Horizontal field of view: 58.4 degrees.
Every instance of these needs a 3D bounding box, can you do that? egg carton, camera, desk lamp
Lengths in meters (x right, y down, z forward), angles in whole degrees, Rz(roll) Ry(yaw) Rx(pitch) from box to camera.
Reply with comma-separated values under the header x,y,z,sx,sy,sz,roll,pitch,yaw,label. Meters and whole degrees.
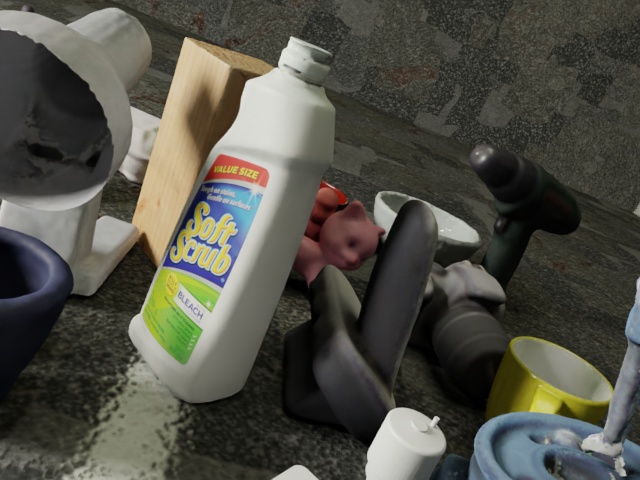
x,y,z,sx,sy,sz,roll,pitch,yaw,label
-0.257,-0.132,0.735,0.150,0.069,0.107,23,20,0,egg carton
0.135,0.083,0.575,0.143,0.101,0.136,17,21,-15,camera
-0.195,-0.068,0.434,0.118,0.213,0.203,20,20,-8,desk lamp

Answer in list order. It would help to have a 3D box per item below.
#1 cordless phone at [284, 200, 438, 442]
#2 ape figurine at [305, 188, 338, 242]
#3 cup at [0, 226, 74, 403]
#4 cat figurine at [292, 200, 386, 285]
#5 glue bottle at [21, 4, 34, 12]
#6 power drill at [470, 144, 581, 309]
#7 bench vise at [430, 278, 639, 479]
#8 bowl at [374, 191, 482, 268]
x,y,z,sx,sy,sz,roll,pitch,yaw,label
0.043,0.045,0.450,0.094,0.185,0.147,17,21,-16,cordless phone
-0.007,-0.021,0.693,0.078,0.092,0.076,23,20,1,ape figurine
-0.205,0.046,0.312,0.118,0.095,0.091,19,21,-10,cup
0.006,0.002,0.613,0.128,0.118,0.067,19,21,-12,cat figurine
-0.306,-0.147,0.572,0.037,0.173,0.078,14,22,-23,glue bottle
0.246,-0.010,0.771,0.230,0.208,0.075,8,25,-35,power drill
0.192,0.137,0.330,0.207,0.220,0.121,24,20,3,bench vise
0.146,-0.003,0.838,0.167,0.075,0.167,20,20,-8,bowl
